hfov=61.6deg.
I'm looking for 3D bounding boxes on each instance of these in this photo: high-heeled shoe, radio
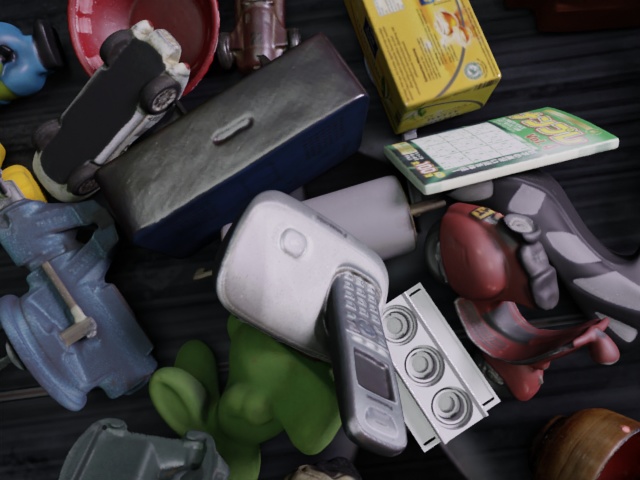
[{"bbox_3d":[0.200,0.010,0.509,0.249,0.086,0.145,16,110,20],"label":"high-heeled shoe"},{"bbox_3d":[-0.069,-0.075,0.492,0.230,0.131,0.073,-31,80,-3],"label":"radio"}]

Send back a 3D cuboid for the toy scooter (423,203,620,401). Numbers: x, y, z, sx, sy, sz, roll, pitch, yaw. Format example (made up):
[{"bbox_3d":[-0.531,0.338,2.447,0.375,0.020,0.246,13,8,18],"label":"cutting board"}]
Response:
[{"bbox_3d":[0.166,0.050,0.443,0.075,0.135,0.183,-23,95,-30],"label":"toy scooter"}]

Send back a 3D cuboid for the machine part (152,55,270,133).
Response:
[{"bbox_3d":[-0.092,-0.124,0.529,0.139,0.084,0.039,-35,57,-1],"label":"machine part"}]

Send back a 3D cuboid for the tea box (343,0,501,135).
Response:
[{"bbox_3d":[0.093,-0.201,0.521,0.098,0.068,0.169,-17,80,-3],"label":"tea box"}]

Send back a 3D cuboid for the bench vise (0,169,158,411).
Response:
[{"bbox_3d":[-0.268,0.072,0.466,0.241,0.129,0.223,-34,108,-16],"label":"bench vise"}]

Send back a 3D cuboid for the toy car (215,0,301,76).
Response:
[{"bbox_3d":[-0.064,-0.267,0.568,0.089,0.053,0.202,-1,81,6],"label":"toy car"}]

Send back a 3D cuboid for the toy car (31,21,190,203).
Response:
[{"bbox_3d":[-0.204,-0.119,0.519,0.202,0.056,0.073,-42,86,17],"label":"toy car"}]

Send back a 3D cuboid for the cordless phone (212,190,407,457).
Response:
[{"bbox_3d":[-0.008,0.060,0.384,0.146,0.184,0.088,32,114,-25],"label":"cordless phone"}]

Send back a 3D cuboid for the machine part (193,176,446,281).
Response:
[{"bbox_3d":[-0.001,-0.002,0.502,0.243,0.079,0.079,-16,80,-1],"label":"machine part"}]

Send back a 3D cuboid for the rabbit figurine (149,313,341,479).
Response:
[{"bbox_3d":[-0.069,0.150,0.462,0.159,0.121,0.170,35,98,1],"label":"rabbit figurine"}]

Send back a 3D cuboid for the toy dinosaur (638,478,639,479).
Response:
[{"bbox_3d":[0.282,0.226,0.401,0.405,0.131,0.192,-31,97,-9],"label":"toy dinosaur"}]

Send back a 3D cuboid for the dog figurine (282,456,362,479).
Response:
[{"bbox_3d":[0.063,0.243,0.401,0.190,0.172,0.121,22,71,-11],"label":"dog figurine"}]

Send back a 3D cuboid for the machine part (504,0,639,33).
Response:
[{"bbox_3d":[0.285,-0.320,0.542,0.202,0.087,0.201,-4,79,3],"label":"machine part"}]

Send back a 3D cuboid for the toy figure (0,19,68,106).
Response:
[{"bbox_3d":[-0.354,-0.167,0.549,0.180,0.082,0.089,-16,77,-3],"label":"toy figure"}]

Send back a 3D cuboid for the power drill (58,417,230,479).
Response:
[{"bbox_3d":[-0.151,0.239,0.423,0.232,0.086,0.207,7,117,0],"label":"power drill"}]

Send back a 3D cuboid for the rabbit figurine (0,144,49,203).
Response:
[{"bbox_3d":[-0.368,-0.048,0.482,0.162,0.173,0.122,-36,84,-8],"label":"rabbit figurine"}]
